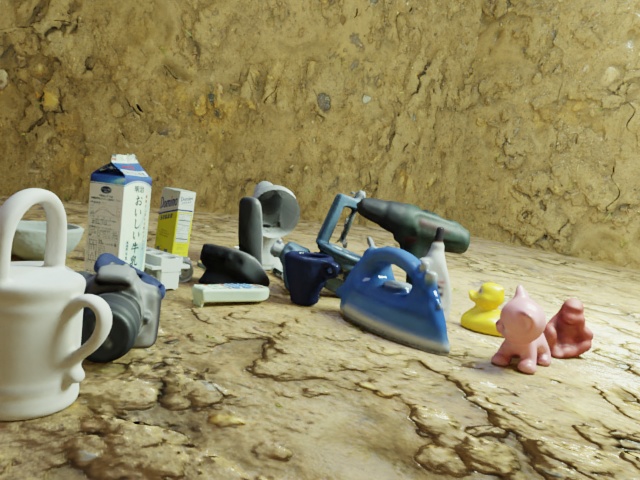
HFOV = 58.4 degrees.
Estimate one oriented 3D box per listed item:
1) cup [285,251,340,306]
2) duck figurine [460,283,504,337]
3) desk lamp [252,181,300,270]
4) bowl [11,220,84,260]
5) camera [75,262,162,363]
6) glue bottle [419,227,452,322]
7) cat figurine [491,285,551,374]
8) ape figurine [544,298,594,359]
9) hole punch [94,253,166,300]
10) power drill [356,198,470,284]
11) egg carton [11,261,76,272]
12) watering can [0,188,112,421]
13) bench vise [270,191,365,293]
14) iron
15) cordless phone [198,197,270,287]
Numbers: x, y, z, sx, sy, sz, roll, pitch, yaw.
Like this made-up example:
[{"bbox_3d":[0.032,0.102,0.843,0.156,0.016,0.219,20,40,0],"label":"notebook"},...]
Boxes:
[{"bbox_3d":[-0.014,0.074,1.047,0.117,0.095,0.092,12,8,40],"label":"cup"},{"bbox_3d":[0.304,0.120,1.011,0.104,0.086,0.078,11,7,37],"label":"duck figurine"},{"bbox_3d":[-0.131,-0.035,1.392,0.118,0.213,0.203,5,6,-18],"label":"desk lamp"},{"bbox_3d":[-0.581,0.005,1.188,0.167,0.075,0.167,7,6,0],"label":"bowl"},{"bbox_3d":[-0.259,0.083,0.663,0.143,0.101,0.136,5,6,-14],"label":"camera"},{"bbox_3d":[0.203,0.062,1.029,0.078,0.173,0.037,5,6,-14],"label":"glue bottle"},{"bbox_3d":[0.290,0.122,0.812,0.067,0.118,0.128,11,7,35],"label":"cat figurine"},{"bbox_3d":[0.393,0.137,0.908,0.077,0.092,0.076,8,6,17],"label":"ape figurine"},{"bbox_3d":[-0.277,0.068,0.833,0.101,0.091,0.108,5,6,-13],"label":"hole punch"},{"bbox_3d":[0.173,0.031,1.117,0.230,0.208,0.075,6,6,-8],"label":"power drill"},{"bbox_3d":[-0.386,0.071,0.783,0.108,0.069,0.149,1,8,-44],"label":"egg carton"},{"bbox_3d":[-0.272,0.049,0.512,0.173,0.194,0.100,5,6,-12],"label":"watering can"},{"bbox_3d":[0.015,0.006,1.133,0.208,0.220,0.121,4,6,-22],"label":"bench vise"},{"bbox_3d":[0.132,0.080,0.929,0.119,0.141,0.257,3,7,-30],"label":"iron"},{"bbox_3d":[-0.162,0.005,1.108,0.147,0.185,0.094,11,7,37],"label":"cordless phone"}]
